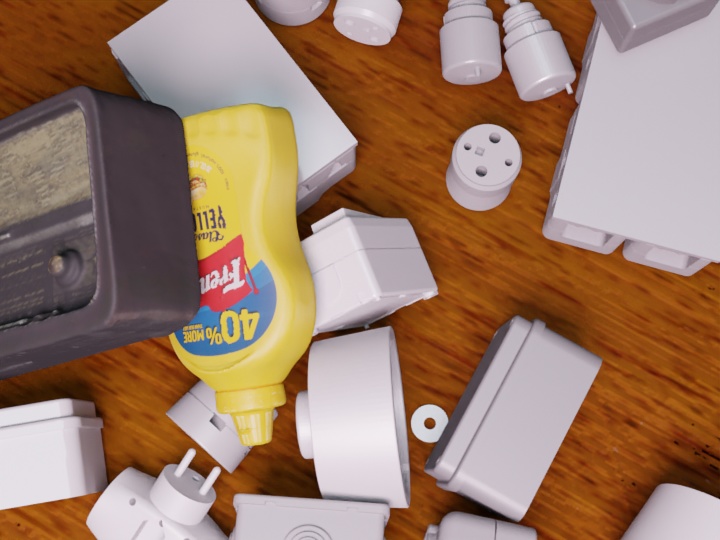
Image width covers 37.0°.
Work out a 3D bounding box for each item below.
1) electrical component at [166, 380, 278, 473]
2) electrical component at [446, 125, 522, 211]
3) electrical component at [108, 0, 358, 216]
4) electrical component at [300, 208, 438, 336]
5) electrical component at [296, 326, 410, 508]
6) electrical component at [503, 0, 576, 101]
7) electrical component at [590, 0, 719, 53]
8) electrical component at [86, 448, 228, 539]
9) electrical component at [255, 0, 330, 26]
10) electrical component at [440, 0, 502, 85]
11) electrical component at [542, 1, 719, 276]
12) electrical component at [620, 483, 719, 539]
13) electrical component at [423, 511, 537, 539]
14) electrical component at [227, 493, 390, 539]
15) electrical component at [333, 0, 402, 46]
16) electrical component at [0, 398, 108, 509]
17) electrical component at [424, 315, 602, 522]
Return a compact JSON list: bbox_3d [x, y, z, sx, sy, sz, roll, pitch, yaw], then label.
[{"bbox_3d":[-0.085,0.090,0.670,0.055,0.055,0.047,41,77,8],"label":"electrical component"},{"bbox_3d":[0.080,-0.067,0.702,0.045,0.055,0.045,0,78,0],"label":"electrical component"},{"bbox_3d":[-0.081,-0.106,0.706,0.089,0.061,0.150,-36,81,-7],"label":"electrical component"},{"bbox_3d":[0.000,0.000,0.672,0.062,0.096,0.061,-28,78,28],"label":"electrical component"},{"bbox_3d":[-0.006,0.090,0.645,0.060,0.108,0.108,-6,78,5],"label":"electrical component"},{"bbox_3d":[0.116,-0.151,0.727,0.040,0.040,0.078,-18,79,-4],"label":"electrical component"},{"bbox_3d":[0.184,-0.177,0.651,0.066,0.076,0.047,-24,79,-5],"label":"electrical component"},{"bbox_3d":[-0.114,0.146,0.657,0.077,0.043,0.079,35,101,7],"label":"electrical component"},{"bbox_3d":[-0.047,-0.202,0.734,0.055,0.047,0.055,0,78,0],"label":"electrical component"},{"bbox_3d":[0.074,-0.162,0.729,0.040,0.040,0.078,-3,78,-1],"label":"electrical component"},{"bbox_3d":[0.194,-0.100,0.707,0.105,0.060,0.186,15,79,3],"label":"electrical component"},{"bbox_3d":[0.204,0.172,0.634,0.099,0.099,0.064,32,74,6],"label":"electrical component"},{"bbox_3d":[0.063,0.185,0.627,0.059,0.095,0.053,12,48,3],"label":"electrical component"},{"bbox_3d":[-0.030,0.166,0.632,0.100,0.099,0.048,4,67,0],"label":"electrical component"},{"bbox_3d":[0.009,-0.187,0.732,0.045,0.045,0.055,16,79,3],"label":"electrical component"},{"bbox_3d":[-0.217,0.115,0.652,0.113,0.078,0.057,-9,81,-2],"label":"electrical component"},{"bbox_3d":[0.091,0.090,0.658,0.057,0.078,0.113,29,80,3],"label":"electrical component"}]
